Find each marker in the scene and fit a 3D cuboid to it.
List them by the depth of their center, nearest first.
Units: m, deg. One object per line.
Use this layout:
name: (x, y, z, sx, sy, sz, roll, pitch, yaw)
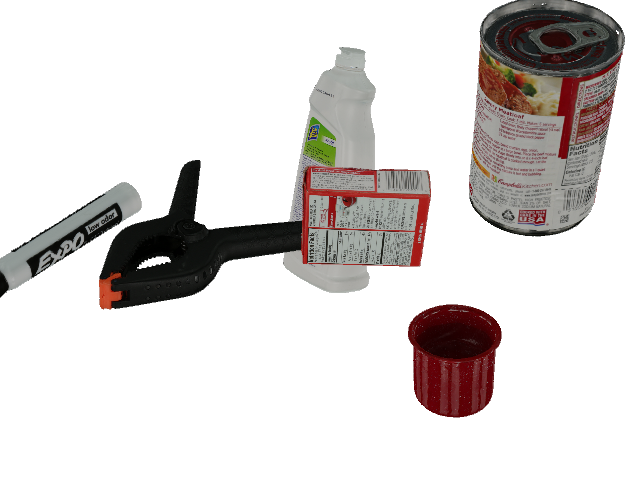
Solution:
marker: (-0.144, 0.004, 0.565, 0.020, 0.020, 0.120, 0, 29, 45)

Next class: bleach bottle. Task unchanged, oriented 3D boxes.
bleach bottle: (0.021, -0.078, 1.141, 0.067, 0.251, 0.103, -8, 24, -40)

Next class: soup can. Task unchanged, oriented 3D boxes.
soup can: (0.111, -0.061, 0.539, 0.068, 0.102, 0.068, -1, 42, 1)

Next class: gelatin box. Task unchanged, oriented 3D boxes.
gelatin box: (0.031, -0.017, 0.761, 0.089, 0.030, 0.073, 2, -44, 0)

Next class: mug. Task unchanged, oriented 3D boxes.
mug: (0.143, 0.119, 1.092, 0.093, 0.081, 0.117, 19, 39, 31)

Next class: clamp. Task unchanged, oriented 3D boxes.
clamp: (-0.117, -0.004, 0.920, 0.165, 0.036, 0.209, 30, 41, 32)
